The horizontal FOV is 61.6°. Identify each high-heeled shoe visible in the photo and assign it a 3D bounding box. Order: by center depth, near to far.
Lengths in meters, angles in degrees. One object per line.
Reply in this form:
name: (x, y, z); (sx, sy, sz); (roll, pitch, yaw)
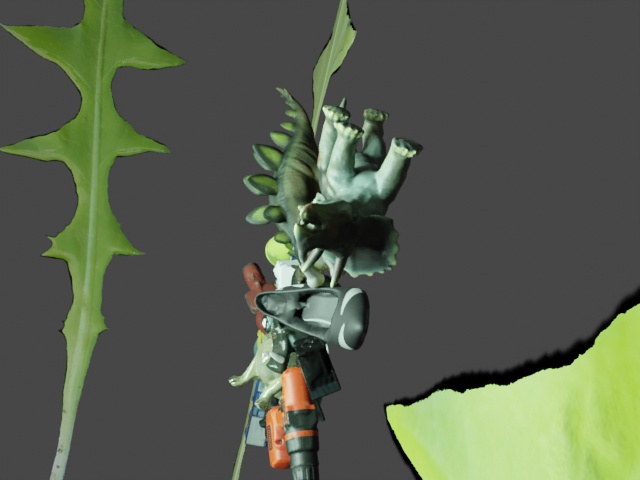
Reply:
high-heeled shoe: (-0.018, 0.099, 0.769); (0.249, 0.145, 0.086); (151, 130, -80)

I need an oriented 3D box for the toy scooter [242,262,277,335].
toy scooter: (-0.104, 0.138, 1.090); (0.183, 0.075, 0.135); (66, 171, -17)

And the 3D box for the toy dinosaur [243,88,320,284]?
toy dinosaur: (-0.037, -0.116, 0.998); (0.105, 0.198, 0.471); (118, 160, -48)

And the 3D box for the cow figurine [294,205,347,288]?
cow figurine: (-0.004, -0.016, 0.820); (0.167, 0.068, 0.098); (-88, -28, -52)

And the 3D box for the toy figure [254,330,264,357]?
toy figure: (-0.125, 0.269, 1.386); (0.180, 0.082, 0.089); (119, 149, -48)

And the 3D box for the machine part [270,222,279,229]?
machine part: (-0.075, -0.111, 1.483); (0.179, 0.056, 0.179); (-56, 9, 14)

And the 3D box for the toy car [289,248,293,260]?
toy car: (-0.056, 0.038, 1.342); (0.073, 0.056, 0.201); (-94, 19, -78)

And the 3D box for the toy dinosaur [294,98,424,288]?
toy dinosaur: (0.044, -0.079, 0.752); (0.405, 0.131, 0.192); (-85, 11, -68)

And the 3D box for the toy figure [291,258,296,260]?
toy figure: (-0.040, 0.079, 1.195); (0.064, 0.058, 0.154); (-88, 8, -70)

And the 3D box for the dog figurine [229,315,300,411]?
dog figurine: (-0.063, 0.216, 1.041); (0.190, 0.121, 0.172); (-61, -19, 5)

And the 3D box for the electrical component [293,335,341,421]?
electrical component: (0.000, 0.205, 0.800); (0.075, 0.048, 0.119); (-165, 55, -83)

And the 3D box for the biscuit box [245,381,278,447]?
biscuit box: (-0.144, 0.416, 1.367); (0.063, 0.059, 0.202); (-137, 60, -79)

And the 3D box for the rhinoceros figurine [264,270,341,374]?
rhinoceros figurine: (-0.034, 0.137, 0.918); (0.073, 0.112, 0.190); (161, 128, -73)
